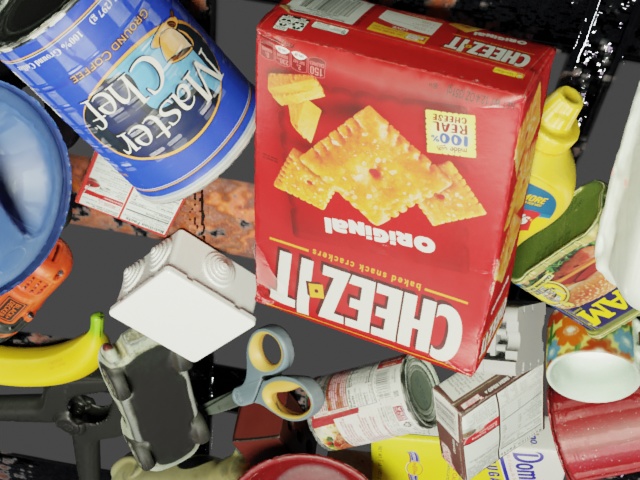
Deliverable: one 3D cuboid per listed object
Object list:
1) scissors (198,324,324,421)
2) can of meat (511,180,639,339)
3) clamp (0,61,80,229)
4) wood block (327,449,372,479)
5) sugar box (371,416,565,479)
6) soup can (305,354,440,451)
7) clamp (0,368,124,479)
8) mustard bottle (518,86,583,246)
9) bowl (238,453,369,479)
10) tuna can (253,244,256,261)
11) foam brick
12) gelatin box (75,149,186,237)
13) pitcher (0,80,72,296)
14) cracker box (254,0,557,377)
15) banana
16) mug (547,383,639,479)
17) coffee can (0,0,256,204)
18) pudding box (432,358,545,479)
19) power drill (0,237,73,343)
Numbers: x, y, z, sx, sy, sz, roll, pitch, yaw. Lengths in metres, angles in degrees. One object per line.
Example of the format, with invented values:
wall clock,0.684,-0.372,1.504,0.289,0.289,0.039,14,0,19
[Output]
scissors,-0.070,0.122,0.962,0.202,0.016,0.096,-5,104,50
can of meat,0.195,0.013,0.752,0.084,0.057,0.102,31,136,-18
clamp,-0.224,-0.078,0.756,0.120,0.039,0.172,15,136,-12
wood block,0.106,0.275,1.053,0.206,0.090,0.091,4,140,8
sugar box,0.137,0.197,0.989,0.176,0.048,0.093,5,139,9
soup can,0.047,0.140,0.926,0.102,0.068,0.068,-19,132,30
clamp,-0.237,0.179,1.056,0.210,0.036,0.164,-29,118,35
mustard bottle,0.114,-0.034,0.714,0.096,0.058,0.192,23,138,-11
bowl,-0.008,0.257,0.974,0.162,0.055,0.162,2,106,7
tuna can,-0.005,0.001,0.801,0.086,0.033,0.086,7,140,5
foam brick,-0.041,0.187,1.013,0.051,0.053,0.078,-10,136,22
gelatin box,-0.131,-0.049,0.775,0.073,0.030,0.089,21,139,-13
pitcher,-0.280,-0.036,0.682,0.243,0.149,0.145,13,155,42
cracker box,0.042,-0.032,0.662,0.164,0.072,0.214,18,131,19
banana,-0.267,0.106,0.986,0.198,0.037,0.069,-11,111,21
mug,0.246,0.154,0.891,0.082,0.093,0.117,-16,164,22
coffee can,-0.116,-0.104,0.649,0.103,0.102,0.140,-19,131,31
pudding box,0.144,0.142,0.894,0.090,0.039,0.113,-31,142,-16
power drill,-0.320,0.020,0.880,0.187,0.057,0.185,30,133,-25
